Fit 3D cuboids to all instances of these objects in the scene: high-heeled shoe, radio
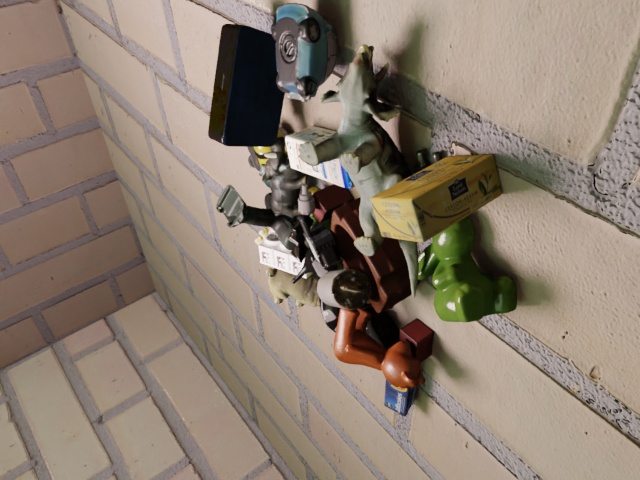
[{"bbox_3d":[0.048,0.114,1.222,0.248,0.145,0.086,45,-166,-14],"label":"high-heeled shoe"},{"bbox_3d":[-0.141,-0.304,1.084,0.073,0.131,0.229,32,117,46],"label":"radio"}]

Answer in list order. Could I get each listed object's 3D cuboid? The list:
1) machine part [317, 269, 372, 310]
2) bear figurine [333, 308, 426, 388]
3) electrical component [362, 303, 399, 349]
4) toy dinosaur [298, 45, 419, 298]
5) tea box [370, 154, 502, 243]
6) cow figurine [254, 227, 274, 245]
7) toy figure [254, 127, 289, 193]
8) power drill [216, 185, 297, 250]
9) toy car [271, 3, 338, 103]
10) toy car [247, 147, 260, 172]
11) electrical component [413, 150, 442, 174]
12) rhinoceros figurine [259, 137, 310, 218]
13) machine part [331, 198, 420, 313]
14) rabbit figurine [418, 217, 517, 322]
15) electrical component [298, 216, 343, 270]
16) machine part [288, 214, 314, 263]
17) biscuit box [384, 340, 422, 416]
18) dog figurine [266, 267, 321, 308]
[{"bbox_3d":[0.045,0.096,1.058,0.079,0.079,0.243,62,169,0],"label":"machine part"},{"bbox_3d":[0.129,0.224,1.113,0.196,0.120,0.132,13,86,27],"label":"bear figurine"},{"bbox_3d":[0.129,0.212,1.258,0.134,0.058,0.115,60,156,3],"label":"electrical component"},{"bbox_3d":[0.098,-0.113,0.896,0.131,0.192,0.404,-2,125,43],"label":"toy dinosaur"},{"bbox_3d":[0.172,-0.064,0.788,0.098,0.170,0.068,9,125,56],"label":"tea box"},{"bbox_3d":[-0.119,0.001,1.484,0.098,0.068,0.167,53,156,5],"label":"cow figurine"},{"bbox_3d":[-0.106,-0.181,1.260,0.082,0.089,0.180,41,147,34],"label":"toy figure"},{"bbox_3d":[-0.147,-0.067,1.315,0.086,0.207,0.232,-52,47,16],"label":"power drill"},{"bbox_3d":[-0.018,-0.329,0.943,0.109,0.103,0.161,24,124,48],"label":"toy car"},{"bbox_3d":[-0.165,-0.254,1.336,0.074,0.056,0.201,11,124,65],"label":"toy car"},{"bbox_3d":[0.186,-0.103,0.890,0.063,0.021,0.093,22,133,52],"label":"electrical component"},{"bbox_3d":[-0.079,-0.139,1.202,0.112,0.073,0.190,5,129,6],"label":"rhinoceros figurine"},{"bbox_3d":[0.105,0.028,1.043,0.201,0.087,0.201,61,169,18],"label":"machine part"},{"bbox_3d":[0.232,0.041,0.886,0.159,0.121,0.170,164,97,-70],"label":"rabbit figurine"},{"bbox_3d":[-0.002,-0.003,1.112,0.119,0.048,0.075,67,169,-20],"label":"electrical component"},{"bbox_3d":[-0.043,-0.007,1.186,0.039,0.084,0.138,18,146,7],"label":"machine part"},{"bbox_3d":[0.190,0.321,1.237,0.063,0.059,0.202,22,138,26],"label":"biscuit box"},{"bbox_3d":[-0.030,0.122,1.344,0.191,0.172,0.121,12,88,56],"label":"dog figurine"}]
